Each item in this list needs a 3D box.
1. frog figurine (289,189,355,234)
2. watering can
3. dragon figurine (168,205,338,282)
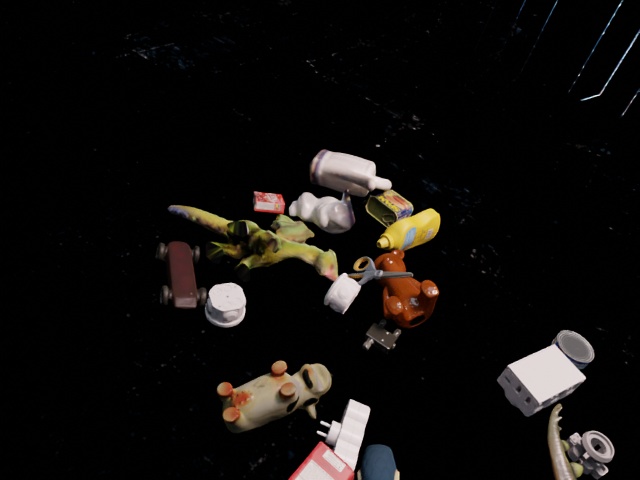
[{"bbox_3d":[0.004,-0.065,1.287,0.159,0.121,0.139,-14,17,4],"label":"frog figurine"},{"bbox_3d":[0.075,-0.172,1.356,0.225,0.103,0.349,16,9,10],"label":"watering can"},{"bbox_3d":[-0.133,-0.012,1.197,0.414,0.120,0.244,31,24,25],"label":"dragon figurine"}]
